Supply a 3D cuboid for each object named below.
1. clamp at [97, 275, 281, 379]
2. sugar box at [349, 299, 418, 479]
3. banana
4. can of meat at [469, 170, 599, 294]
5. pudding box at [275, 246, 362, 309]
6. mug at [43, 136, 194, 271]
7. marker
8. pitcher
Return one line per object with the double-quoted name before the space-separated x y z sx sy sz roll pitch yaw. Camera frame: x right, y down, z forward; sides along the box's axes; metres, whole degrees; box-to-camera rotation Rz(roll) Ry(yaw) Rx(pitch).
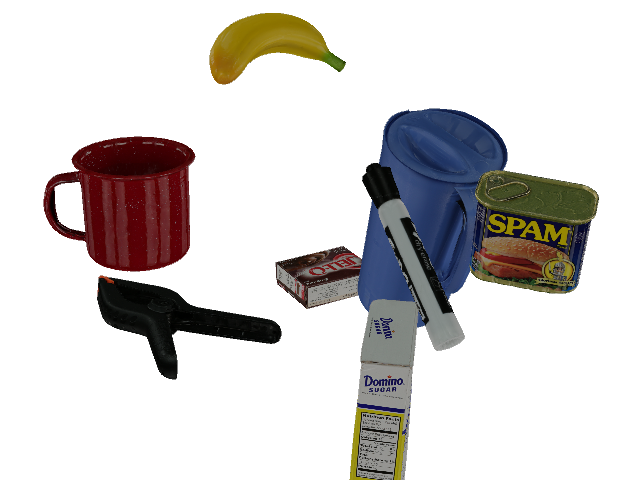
"clamp" -0.168 0.085 1.119 0.210 0.036 0.164 19 20 28
"sugar box" 0.050 0.145 0.866 0.048 0.176 0.093 4 29 7
"banana" -0.048 -0.180 0.981 0.070 0.037 0.197 42 32 20
"can of meat" 0.182 -0.006 0.926 0.102 0.084 0.057 11 38 13
"pudding box" 0.008 0.049 1.460 0.113 0.039 0.090 -15 27 -25
"mug" -0.155 -0.027 0.829 0.117 0.081 0.093 -4 25 -10
"marker" 0.053 0.007 0.626 0.020 0.121 0.020 -18 -22 -8
"pitcher" 0.116 -0.011 1.184 0.145 0.243 0.149 24 43 14
